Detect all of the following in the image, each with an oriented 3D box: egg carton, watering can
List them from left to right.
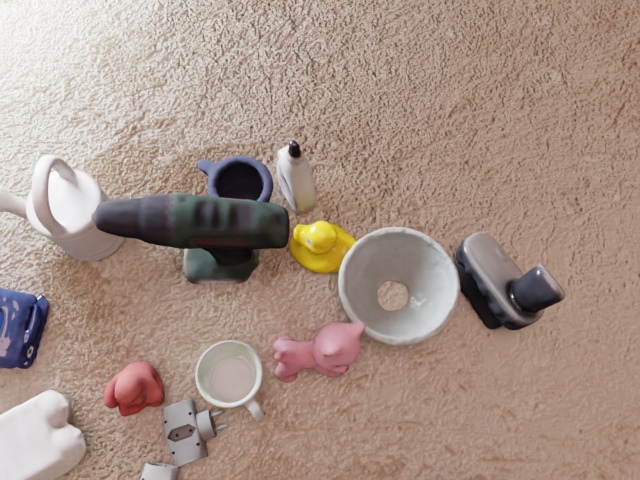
[{"bbox_3d":[-0.382,0.270,0.734,0.150,0.069,0.107,-29,75,-10],"label":"egg carton"},{"bbox_3d":[-0.345,-0.042,0.769,0.173,0.194,0.101,-18,73,-7],"label":"watering can"}]

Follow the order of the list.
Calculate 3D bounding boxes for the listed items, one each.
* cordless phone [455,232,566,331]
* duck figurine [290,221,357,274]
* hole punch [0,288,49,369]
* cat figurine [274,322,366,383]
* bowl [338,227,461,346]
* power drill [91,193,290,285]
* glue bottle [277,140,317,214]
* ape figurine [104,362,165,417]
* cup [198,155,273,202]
[{"bbox_3d":[0.256,0.042,0.765,0.094,0.185,0.147,-35,76,-11],"label":"cordless phone"},{"bbox_3d":[0.008,0.003,0.822,0.104,0.086,0.077,13,72,3],"label":"duck figurine"},{"bbox_3d":[-0.434,0.115,0.771,0.101,0.091,0.109,7,72,1],"label":"hole punch"},{"bbox_3d":[-0.001,0.147,0.759,0.128,0.118,0.067,-8,73,-4],"label":"cat figurine"},{"bbox_3d":[0.107,0.070,0.809,0.167,0.075,0.167,1,72,-1],"label":"bowl"},{"bbox_3d":[-0.153,-0.001,0.754,0.229,0.208,0.075,-2,72,-2],"label":"power drill"},{"bbox_3d":[-0.035,-0.098,0.807,0.037,0.173,0.078,-29,75,-10],"label":"glue bottle"},{"bbox_3d":[-0.244,0.196,0.750,0.077,0.092,0.076,16,73,4],"label":"ape figurine"},{"bbox_3d":[-0.123,-0.070,0.837,0.117,0.095,0.092,30,74,8],"label":"cup"}]
